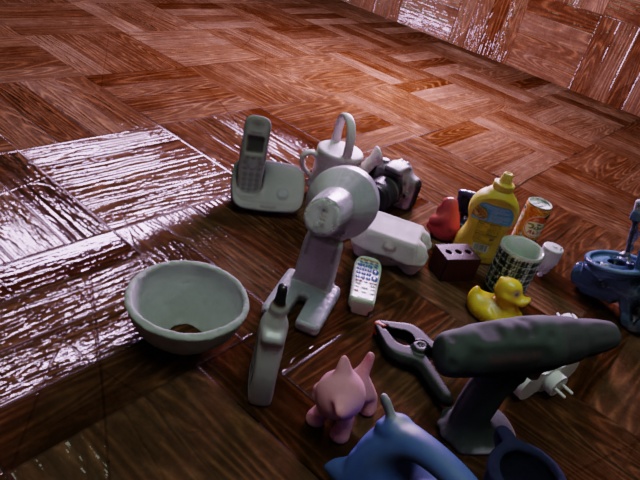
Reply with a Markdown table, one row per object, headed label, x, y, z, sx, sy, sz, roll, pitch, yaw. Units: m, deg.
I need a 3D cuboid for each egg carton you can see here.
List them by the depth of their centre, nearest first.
| label | x | y | z | sx | sy | sz | roll | pitch | yaw |
| --- | --- | --- | --- | --- | --- | --- | --- | --- | --- |
| egg carton | 0.135 | 0.004 | 1.087 | 0.150 | 0.069 | 0.107 | 19 | 32 | 8 |

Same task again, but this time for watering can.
| label | x | y | z | sx | sy | sz | roll | pitch | yaw |
| --- | --- | --- | --- | --- | --- | --- | --- | --- | --- |
| watering can | 0.047 | -0.175 | 1.211 | 0.173 | 0.194 | 0.100 | -12 | 40 | -35 |

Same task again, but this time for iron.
| label | x | y | z | sx | sy | sz | roll | pitch | yaw |
| --- | --- | --- | --- | --- | --- | --- | --- | --- | --- |
| iron | 0.130 | 0.279 | 0.590 | 0.257 | 0.141 | 0.119 | 36 | 38 | 31 |

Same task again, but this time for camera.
| label | x | y | z | sx | sy | sz | roll | pitch | yaw |
| --- | --- | --- | --- | --- | --- | --- | --- | --- | --- |
| camera | 0.136 | -0.125 | 1.258 | 0.142 | 0.101 | 0.137 | 29 | 35 | 21 |

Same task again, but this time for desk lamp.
| label | x | y | z | sx | sy | sz | roll | pitch | yaw |
| --- | --- | --- | --- | --- | --- | --- | --- | --- | --- |
| desk lamp | 0.008 | 0.003 | 0.901 | 0.117 | 0.213 | 0.203 | 20 | 32 | 9 |

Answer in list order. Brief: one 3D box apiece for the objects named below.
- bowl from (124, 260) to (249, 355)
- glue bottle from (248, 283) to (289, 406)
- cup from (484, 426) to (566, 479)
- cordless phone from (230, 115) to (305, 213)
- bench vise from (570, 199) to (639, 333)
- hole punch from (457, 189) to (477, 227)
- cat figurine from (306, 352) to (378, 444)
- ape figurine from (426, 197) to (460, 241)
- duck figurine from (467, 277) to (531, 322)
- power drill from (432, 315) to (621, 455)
| label | x | y | z | sx | sy | sz | roll | pitch | yaw |
| --- | --- | --- | --- | --- | --- | --- | --- | --- | --- |
| bowl | -0.186 | 0.105 | 0.797 | 0.167 | 0.075 | 0.167 | 10 | 32 | -6 |
| glue bottle | -0.061 | 0.125 | 0.722 | 0.037 | 0.173 | 0.078 | 9 | 32 | -8 |
| cup | 0.217 | 0.285 | 0.659 | 0.092 | 0.095 | 0.117 | 5 | 33 | -15 |
| cordless phone | -0.095 | -0.147 | 1.119 | 0.148 | 0.185 | 0.094 | 4 | 33 | -16 |
| bench vise | 0.600 | 0.047 | 1.065 | 0.206 | 0.220 | 0.122 | 31 | 36 | 25 |
| hole punch | 0.352 | -0.075 | 1.276 | 0.108 | 0.091 | 0.101 | 24 | 33 | 15 |
| cat figurine | 0.033 | 0.188 | 0.715 | 0.067 | 0.118 | 0.128 | 29 | 35 | 22 |
| ape figurine | 0.265 | -0.050 | 1.201 | 0.078 | 0.092 | 0.076 | -1 | 35 | -23 |
| duck figurine | 0.313 | 0.101 | 0.993 | 0.104 | 0.086 | 0.078 | 27 | 34 | 19 |
| power drill | 0.241 | 0.178 | 0.728 | 0.230 | 0.208 | 0.075 | 5 | 33 | -15 |
